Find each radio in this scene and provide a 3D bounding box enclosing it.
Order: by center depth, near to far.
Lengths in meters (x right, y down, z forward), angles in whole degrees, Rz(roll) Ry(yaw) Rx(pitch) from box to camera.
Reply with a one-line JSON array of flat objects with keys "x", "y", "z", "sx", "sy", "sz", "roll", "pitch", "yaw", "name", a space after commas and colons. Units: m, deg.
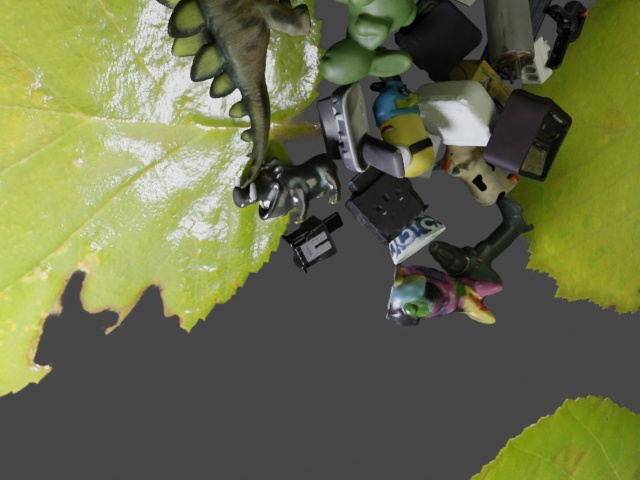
[{"x": 0.376, "y": -0.181, "z": 0.958, "sx": 0.229, "sy": 0.073, "sz": 0.131, "roll": -5, "pitch": 120, "yaw": -58, "name": "radio"}]

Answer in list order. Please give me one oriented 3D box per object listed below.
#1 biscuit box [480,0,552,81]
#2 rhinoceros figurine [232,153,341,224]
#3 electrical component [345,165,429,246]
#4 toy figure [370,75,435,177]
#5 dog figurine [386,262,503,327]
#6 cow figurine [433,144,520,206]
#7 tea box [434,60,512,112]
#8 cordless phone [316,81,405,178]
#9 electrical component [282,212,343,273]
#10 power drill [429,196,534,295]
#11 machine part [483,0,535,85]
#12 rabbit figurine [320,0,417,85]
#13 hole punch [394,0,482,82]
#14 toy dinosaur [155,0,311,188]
[{"x": 0.377, "y": -0.410, "z": 1.025, "sx": 0.063, "sy": 0.059, "sz": 0.202, "roll": 17, "pitch": 99, "yaw": -33, "name": "biscuit box"}, {"x": -0.052, "y": -0.088, "z": 0.903, "sx": 0.190, "sy": 0.073, "sz": 0.111, "roll": -22, "pitch": 118, "yaw": -21, "name": "rhinoceros figurine"}, {"x": 0.114, "y": -0.072, "z": 0.982, "sx": 0.115, "sy": 0.058, "sz": 0.134, "roll": -43, "pitch": 93, "yaw": -11, "name": "electrical component"}, {"x": 0.143, "y": -0.198, "z": 0.930, "sx": 0.089, "sy": 0.082, "sz": 0.180, "roll": -11, "pitch": 81, "yaw": -3, "name": "toy figure"}, {"x": 0.246, "y": 0.114, "z": 1.057, "sx": 0.219, "sy": 0.191, "sz": 0.108, "roll": 8, "pitch": 100, "yaw": 7, "name": "dog figurine"}, {"x": 0.308, "y": -0.143, "z": 1.076, "sx": 0.127, "sy": 0.086, "sz": 0.194, "roll": -50, "pitch": 125, "yaw": -9, "name": "cow figurine"}, {"x": 0.308, "y": -0.265, "z": 1.019, "sx": 0.169, "sy": 0.098, "sz": 0.068, "roll": 30, "pitch": 91, "yaw": -32, "name": "tea box"}, {"x": 0.076, "y": -0.175, "z": 0.875, "sx": 0.089, "sy": 0.184, "sz": 0.146, "roll": -21, "pitch": 117, "yaw": -15, "name": "cordless phone"}, {"x": -0.002, "y": -0.003, "z": 0.978, "sx": 0.119, "sy": 0.048, "sz": 0.074, "roll": -29, "pitch": 120, "yaw": -15, "name": "electrical component"}, {"x": 0.355, "y": 0.007, "z": 1.156, "sx": 0.231, "sy": 0.086, "sz": 0.207, "roll": 41, "pitch": 82, "yaw": -35, "name": "power drill"}, {"x": 0.335, "y": -0.395, "z": 0.959, "sx": 0.079, "sy": 0.079, "sz": 0.243, "roll": 1, "pitch": 79, "yaw": -29, "name": "machine part"}, {"x": 0.068, "y": -0.324, "z": 0.860, "sx": 0.159, "sy": 0.121, "sz": 0.170, "roll": 21, "pitch": 106, "yaw": -38, "name": "rabbit figurine"}, {"x": 0.202, "y": -0.361, "z": 0.943, "sx": 0.142, "sy": 0.092, "sz": 0.116, "roll": 29, "pitch": 125, "yaw": -31, "name": "hole punch"}, {"x": -0.123, "y": -0.315, "z": 0.769, "sx": 0.199, "sy": 0.105, "sz": 0.470, "roll": -21, "pitch": 108, "yaw": -13, "name": "toy dinosaur"}]
